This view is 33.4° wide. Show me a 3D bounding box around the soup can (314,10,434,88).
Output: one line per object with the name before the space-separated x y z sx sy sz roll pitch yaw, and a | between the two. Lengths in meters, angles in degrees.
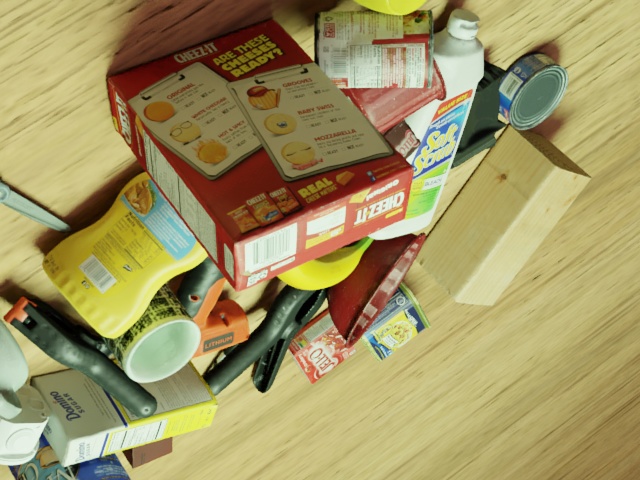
soup can | 0.047 -0.167 0.936 0.102 0.068 0.068 0 140 2

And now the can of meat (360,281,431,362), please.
can of meat | 0.085 0.100 1.351 0.084 0.057 0.102 -37 146 -3

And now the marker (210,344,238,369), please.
marker | -0.122 0.157 1.243 0.020 0.020 0.121 10 121 -50

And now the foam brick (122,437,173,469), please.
foam brick | -0.198 0.207 1.196 0.052 0.051 0.078 -19 140 -28

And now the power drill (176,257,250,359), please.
power drill | -0.088 0.028 1.099 0.184 0.057 0.188 -13 136 -40

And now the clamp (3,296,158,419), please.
clamp | -0.233 0.100 1.019 0.039 0.120 0.171 -49 125 -8

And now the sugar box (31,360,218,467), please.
sugar box | -0.204 0.170 1.111 0.175 0.093 0.048 -11 135 -36

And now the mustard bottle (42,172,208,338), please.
mustard bottle | -0.149 -0.008 0.961 0.191 0.096 0.058 -43 171 -3

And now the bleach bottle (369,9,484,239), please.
bleach bottle | 0.106 -0.122 1.116 0.102 0.068 0.251 -14 136 -36

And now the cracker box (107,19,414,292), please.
cracker box | -0.052 -0.074 0.874 0.164 0.214 0.072 -24 145 -23

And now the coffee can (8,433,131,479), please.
coffee can | -0.255 0.249 1.105 0.102 0.140 0.103 -26 144 -21

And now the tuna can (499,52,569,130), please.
tuna can | 0.240 -0.170 1.217 0.086 0.034 0.086 -26 144 -22

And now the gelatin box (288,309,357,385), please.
gelatin box | 0.002 0.134 1.329 0.073 0.030 0.089 -36 146 -8

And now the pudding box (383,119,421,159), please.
pudding box | 0.035 -0.067 1.056 0.113 0.039 0.090 -44 -166 -31

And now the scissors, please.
scissors | -0.260 -0.057 0.867 0.201 0.016 0.096 14 119 -51

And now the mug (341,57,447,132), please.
mug | 0.061 -0.150 1.025 0.081 0.093 0.117 -32 174 -5

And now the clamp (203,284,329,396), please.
clamp | -0.042 0.100 1.230 0.210 0.036 0.164 -51 162 1

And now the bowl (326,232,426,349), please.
bowl | 0.055 0.045 1.228 0.162 0.055 0.162 -53 169 -15

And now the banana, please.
banana | -0.011 0.019 1.103 0.197 0.037 0.070 3 106 -61

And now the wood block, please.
wood block | 0.221 -0.027 1.311 0.090 0.091 0.206 8 123 -49
